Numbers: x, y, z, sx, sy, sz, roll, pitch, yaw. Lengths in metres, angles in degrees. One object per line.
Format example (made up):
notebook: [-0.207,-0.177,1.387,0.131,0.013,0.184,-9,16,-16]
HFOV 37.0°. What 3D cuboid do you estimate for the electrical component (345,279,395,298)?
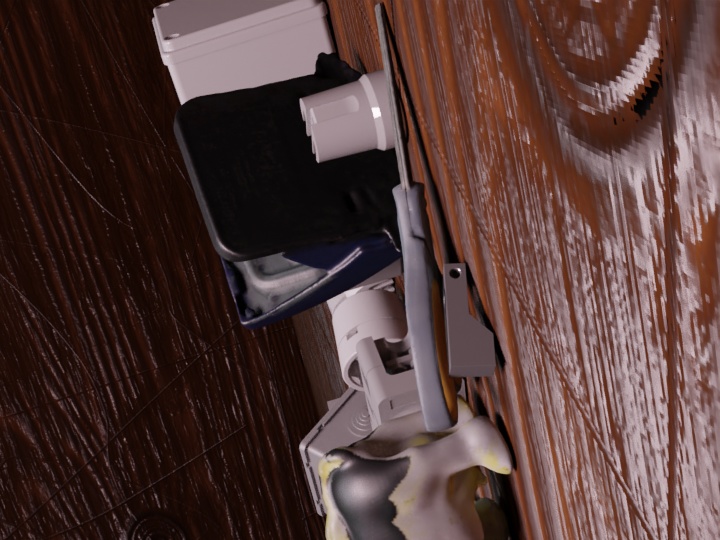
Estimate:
electrical component: [0.000,0.000,0.758,0.040,0.040,0.046,83,162,-57]

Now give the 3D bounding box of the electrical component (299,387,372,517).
electrical component: [0.007,0.136,0.800,0.048,0.099,0.099,22,142,31]

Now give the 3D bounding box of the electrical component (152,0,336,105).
electrical component: [-0.079,-0.155,0.727,0.108,0.109,0.056,-118,10,-61]

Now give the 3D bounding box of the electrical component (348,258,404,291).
electrical component: [-0.006,-0.037,0.670,0.076,0.047,0.065,83,169,-55]

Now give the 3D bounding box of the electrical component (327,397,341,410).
electrical component: [0.003,0.144,1.023,0.048,0.055,0.066,-116,12,-58]

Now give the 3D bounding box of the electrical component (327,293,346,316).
electrical component: [-0.002,0.023,0.813,0.043,0.043,0.081,80,171,-46]

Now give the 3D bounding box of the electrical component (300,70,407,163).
electrical component: [-0.004,-0.077,0.550,0.040,0.046,0.040,164,90,-84]

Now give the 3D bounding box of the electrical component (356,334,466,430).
electrical component: [0.033,0.083,0.622,0.055,0.050,0.089,-112,9,-46]

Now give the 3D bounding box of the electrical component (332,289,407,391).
electrical component: [0.010,0.046,0.718,0.055,0.055,0.047,81,174,-49]
